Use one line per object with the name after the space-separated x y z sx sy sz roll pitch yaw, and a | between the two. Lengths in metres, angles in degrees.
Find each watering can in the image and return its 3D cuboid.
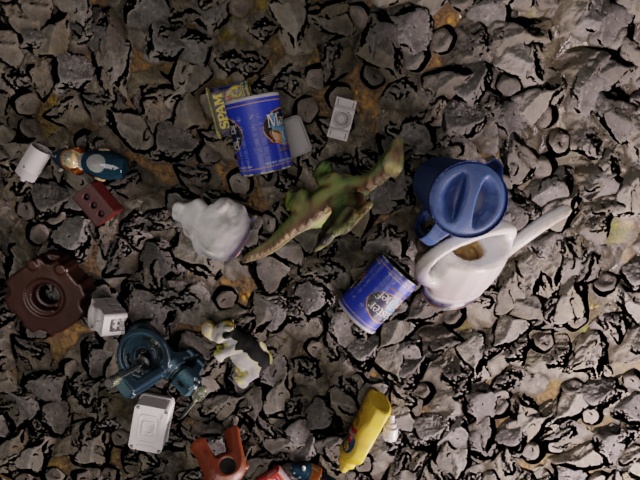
0.333 0.034 1.030 0.349 0.106 0.219 -15 146 -20 | watering can

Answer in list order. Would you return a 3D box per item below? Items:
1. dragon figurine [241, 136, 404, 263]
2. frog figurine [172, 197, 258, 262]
0.003 -0.049 0.983 0.409 0.245 0.121 -42 105 5 | dragon figurine
-0.223 -0.034 1.045 0.158 0.125 0.135 29 121 -18 | frog figurine
